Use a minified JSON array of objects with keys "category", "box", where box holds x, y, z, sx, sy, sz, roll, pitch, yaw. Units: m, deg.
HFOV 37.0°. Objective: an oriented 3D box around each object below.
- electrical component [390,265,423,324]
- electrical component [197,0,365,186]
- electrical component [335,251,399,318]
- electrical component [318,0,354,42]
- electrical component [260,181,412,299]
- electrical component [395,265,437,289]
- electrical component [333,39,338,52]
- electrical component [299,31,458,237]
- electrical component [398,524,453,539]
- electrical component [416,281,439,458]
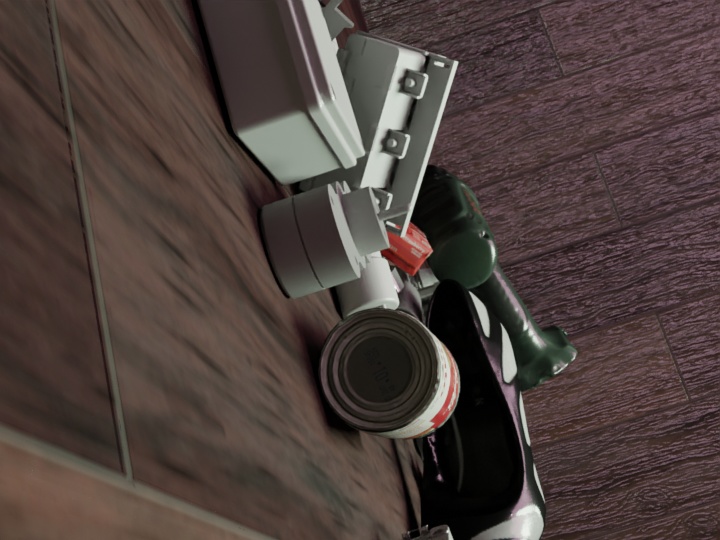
[{"category":"electrical component","box":[0.020,0.023,0.848,0.079,0.043,0.077,63,9,-13]},{"category":"electrical component","box":[-0.045,-0.115,0.603,0.108,0.056,0.108,48,24,-75]},{"category":"electrical component","box":[0.000,0.000,0.746,0.040,0.040,0.078,55,18,-70]},{"category":"electrical component","box":[-0.042,-0.161,0.687,0.064,0.081,0.042,42,11,-10]},{"category":"electrical component","box":[-0.006,-0.025,0.605,0.138,0.074,0.052,-53,125,-83]},{"category":"electrical component","box":[0.049,0.013,1.046,0.043,0.062,0.043,-18,90,-84]},{"category":"electrical component","box":[-0.026,-0.117,0.795,0.138,0.052,0.073,61,13,-62]},{"category":"electrical component","box":[0.007,-0.092,0.719,0.063,0.079,0.121,-6,117,-58]},{"category":"electrical component","box":[0.040,0.178,0.589,0.081,0.042,0.063,-67,135,-82]},{"category":"electrical component","box":[0.071,0.101,0.992,0.089,0.062,0.150,60,13,-64]}]
